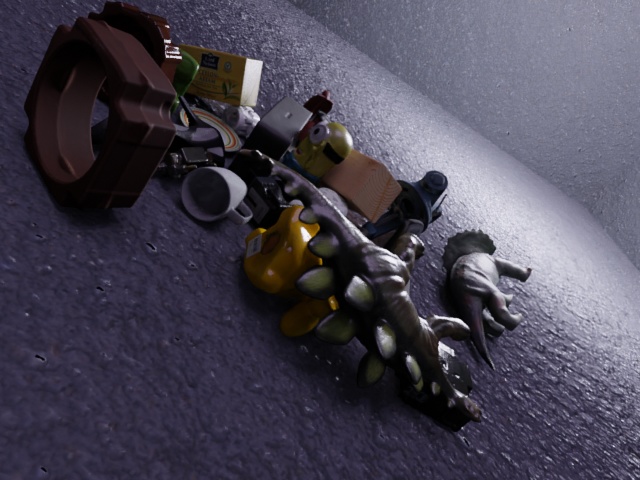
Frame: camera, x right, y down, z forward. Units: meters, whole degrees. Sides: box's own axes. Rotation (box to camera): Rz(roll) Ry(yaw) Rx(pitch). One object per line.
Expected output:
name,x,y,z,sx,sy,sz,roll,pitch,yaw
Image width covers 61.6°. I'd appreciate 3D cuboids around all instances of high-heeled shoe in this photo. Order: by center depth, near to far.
high-heeled shoe,-0.262,-0.151,0.882,0.249,0.086,0.145,-38,108,-45

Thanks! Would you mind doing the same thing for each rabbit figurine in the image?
rabbit figurine,-0.017,0.057,0.780,0.173,0.122,0.162,42,23,-36
rabbit figurine,-0.323,-0.338,1.011,0.170,0.121,0.159,29,21,-22

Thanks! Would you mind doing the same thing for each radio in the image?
radio,-0.094,-0.191,1.045,0.073,0.131,0.230,35,27,-7

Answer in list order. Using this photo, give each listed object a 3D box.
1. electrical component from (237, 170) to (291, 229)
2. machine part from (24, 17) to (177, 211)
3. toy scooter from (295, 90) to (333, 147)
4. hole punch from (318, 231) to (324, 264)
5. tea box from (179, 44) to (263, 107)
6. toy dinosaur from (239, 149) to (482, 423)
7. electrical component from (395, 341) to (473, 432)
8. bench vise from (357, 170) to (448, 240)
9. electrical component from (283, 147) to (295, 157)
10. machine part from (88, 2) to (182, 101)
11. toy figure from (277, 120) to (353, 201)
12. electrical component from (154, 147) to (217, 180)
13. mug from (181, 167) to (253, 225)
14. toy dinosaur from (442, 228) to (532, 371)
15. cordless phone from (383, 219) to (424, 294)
electrical component,-0.103,-0.072,0.911,0.047,0.075,0.119,-7,55,-55
machine part,-0.281,-0.154,0.682,0.087,0.201,0.202,2,44,-53
toy scooter,-0.010,-0.282,1.288,0.075,0.135,0.184,23,32,-30
hole punch,-0.002,-0.003,0.916,0.142,0.092,0.116,28,25,-12
tea box,-0.211,-0.339,1.109,0.170,0.098,0.068,17,19,22
toy dinosaur,0.067,0.061,0.710,0.471,0.105,0.198,53,36,0
electrical component,0.175,0.209,0.827,0.115,0.058,0.134,35,26,-10
bench vise,0.162,-0.049,1.126,0.240,0.223,0.129,-28,83,-27
electrical component,-0.058,-0.185,1.201,0.063,0.021,0.094,48,29,19
machine part,-0.322,-0.307,0.908,0.179,0.179,0.056,40,23,4
toy figure,-0.016,-0.150,1.025,0.089,0.180,0.082,13,38,-44
electrical component,-0.213,-0.118,0.855,0.102,0.078,0.045,-18,84,-64
mug,-0.149,-0.070,0.850,0.109,0.080,0.107,36,17,4
toy dinosaur,0.328,0.098,1.134,0.192,0.131,0.405,29,30,11
cordless phone,0.126,0.038,0.897,0.146,0.184,0.089,4,38,-47
